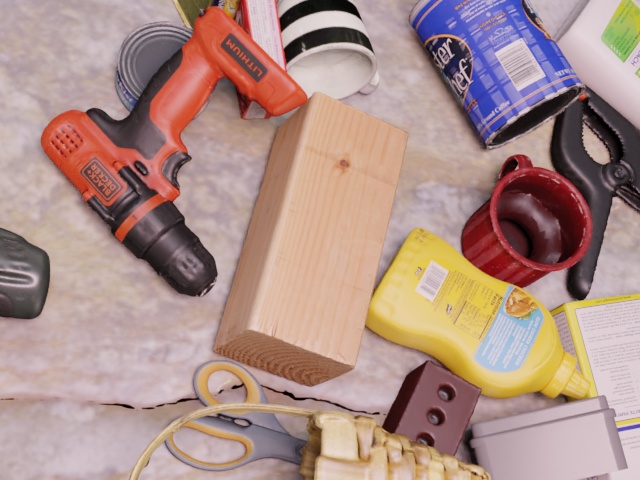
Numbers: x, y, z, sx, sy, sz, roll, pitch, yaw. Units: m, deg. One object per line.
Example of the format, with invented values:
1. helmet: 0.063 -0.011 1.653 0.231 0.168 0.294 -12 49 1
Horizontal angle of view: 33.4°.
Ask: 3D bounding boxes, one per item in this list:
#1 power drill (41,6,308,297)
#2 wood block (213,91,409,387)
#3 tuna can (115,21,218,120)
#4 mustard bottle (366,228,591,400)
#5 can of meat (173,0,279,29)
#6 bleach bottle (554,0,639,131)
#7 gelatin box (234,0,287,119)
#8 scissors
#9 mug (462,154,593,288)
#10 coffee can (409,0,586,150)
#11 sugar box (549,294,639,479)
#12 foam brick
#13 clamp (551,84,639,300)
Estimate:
1. power drill: -0.101 -0.074 0.838 0.187 0.057 0.184 -44 87 2
2. wood block: -0.005 0.001 0.853 0.090 0.090 0.206 22 65 -17
3. tuna can: -0.130 -0.140 0.906 0.086 0.034 0.086 5 69 -15
4. mustard bottle: 0.137 0.075 0.882 0.191 0.058 0.096 31 59 3
5. can of meat: -0.075 -0.232 0.920 0.083 0.102 0.057 -22 78 -25
6. bleach bottle: 0.343 -0.140 1.032 0.251 0.068 0.102 38 64 -3
7. gelatin box: -0.055 -0.158 0.913 0.030 0.073 0.089 -4 72 -17
8. scissors: -0.022 0.147 0.841 0.201 0.016 0.096 7 69 -14
9. mug: 0.172 -0.016 0.923 0.093 0.082 0.117 -1 71 -17
10. coffee can: 0.159 -0.168 0.963 0.102 0.103 0.140 -25 79 -23
11. sugar box: 0.261 0.137 0.913 0.093 0.048 0.176 -6 76 -18
12. foam brick: 0.084 0.146 0.853 0.053 0.051 0.078 29 65 -4
13. clamp: 0.263 -0.048 0.986 0.164 0.036 0.210 -20 75 -21
